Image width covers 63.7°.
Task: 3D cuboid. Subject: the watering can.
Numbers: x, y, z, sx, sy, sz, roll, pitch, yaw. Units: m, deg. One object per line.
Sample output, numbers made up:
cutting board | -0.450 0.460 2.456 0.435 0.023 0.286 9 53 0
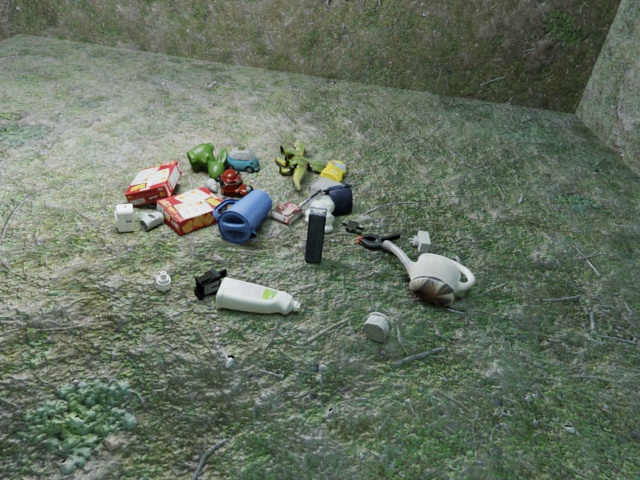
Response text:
watering can | 0.363 0.112 1.792 0.349 0.101 0.229 18 35 13

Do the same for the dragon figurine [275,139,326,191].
dragon figurine | -0.067 -0.341 2.379 0.243 0.119 0.419 1 42 -27

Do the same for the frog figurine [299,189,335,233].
frog figurine | 0.006 -0.103 2.047 0.139 0.121 0.160 -35 85 -19
